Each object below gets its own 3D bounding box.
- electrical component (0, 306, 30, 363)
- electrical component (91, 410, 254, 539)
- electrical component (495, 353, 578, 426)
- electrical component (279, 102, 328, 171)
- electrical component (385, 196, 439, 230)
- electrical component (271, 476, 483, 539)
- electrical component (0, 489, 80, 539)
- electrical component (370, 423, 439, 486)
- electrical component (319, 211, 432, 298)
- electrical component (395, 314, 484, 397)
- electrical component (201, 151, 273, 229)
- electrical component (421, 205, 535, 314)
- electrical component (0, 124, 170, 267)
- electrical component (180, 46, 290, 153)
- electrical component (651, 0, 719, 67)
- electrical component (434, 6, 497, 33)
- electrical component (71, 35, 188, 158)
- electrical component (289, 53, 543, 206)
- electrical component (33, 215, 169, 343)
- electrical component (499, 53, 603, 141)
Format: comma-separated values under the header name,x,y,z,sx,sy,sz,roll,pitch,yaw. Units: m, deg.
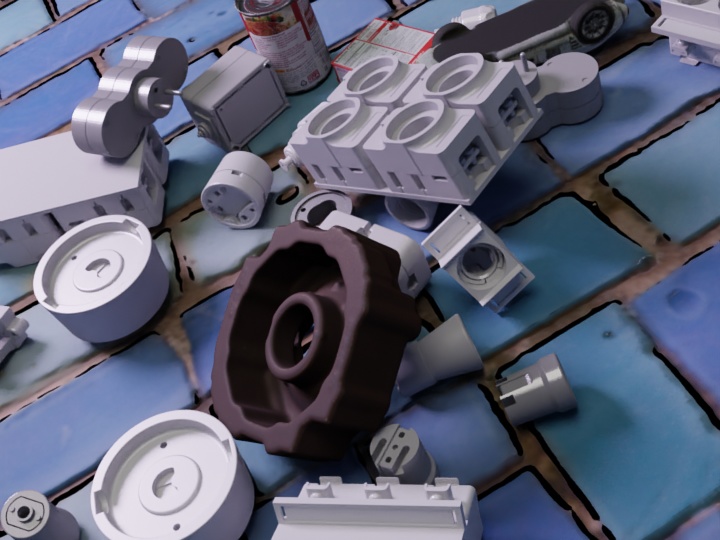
name,x,y,z,sx,sy,sz,roll,pitch,yaw
electrical component,-0.329,0.062,0.935,0.066,0.048,0.055,6,45,26
electrical component,-0.127,0.160,0.757,0.108,0.060,0.108,-11,47,12
electrical component,0.121,0.084,0.743,0.046,0.040,0.040,-23,46,9
electrical component,-0.043,-0.120,0.987,0.078,0.040,0.040,-44,49,-18
electrical component,0.053,-0.068,0.900,0.045,0.045,0.055,15,57,32
electrical component,0.014,0.170,0.689,0.121,0.078,0.063,-3,27,19
electrical component,-0.230,0.182,0.768,0.044,0.065,0.044,-1,61,2
electrical component,0.029,0.131,0.731,0.040,0.046,0.040,-11,47,12
electrical component,0.000,0.000,0.854,0.095,0.053,0.059,22,61,35
electrical component,0.052,0.065,0.786,0.065,0.044,0.044,-26,46,5
electrical component,-0.108,-0.073,0.962,0.055,0.055,0.047,0,47,22
electrical component,0.088,-0.011,0.817,0.042,0.081,0.063,-44,16,11
electrical component,-0.280,-0.073,1.024,0.186,0.060,0.105,-13,47,10
electrical component,-0.128,-0.162,1.043,0.061,0.061,0.096,30,65,38
electrical component,0.320,-0.201,0.900,0.121,0.063,0.078,27,64,37
electrical component,0.102,-0.232,1.033,0.061,0.035,0.035,-10,47,16
electrical component,-0.197,-0.159,0.987,0.074,0.052,0.138,11,56,28
electrical component,0.038,-0.118,0.876,0.186,0.060,0.105,11,55,48
electrical component,-0.216,0.012,0.923,0.108,0.060,0.108,-11,47,12
electrical component,0.137,-0.154,0.923,0.138,0.073,0.052,-19,46,5
